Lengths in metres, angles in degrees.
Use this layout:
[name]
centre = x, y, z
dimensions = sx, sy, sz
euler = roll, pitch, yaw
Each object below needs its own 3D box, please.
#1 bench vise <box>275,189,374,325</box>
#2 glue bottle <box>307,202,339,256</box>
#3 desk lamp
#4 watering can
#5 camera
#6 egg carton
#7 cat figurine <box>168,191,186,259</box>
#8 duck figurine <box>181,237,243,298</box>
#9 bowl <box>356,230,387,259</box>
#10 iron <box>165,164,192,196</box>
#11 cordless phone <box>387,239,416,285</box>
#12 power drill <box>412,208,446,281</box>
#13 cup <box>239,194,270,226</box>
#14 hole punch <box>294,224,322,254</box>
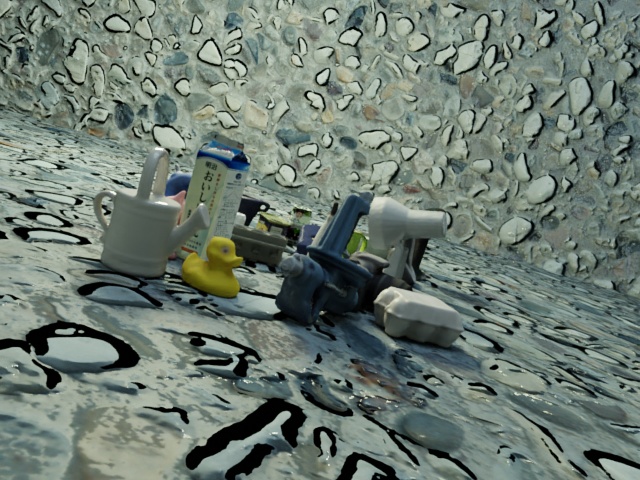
[bench vise]
centre = 0.027, 0.024, 0.917
dimensions = 0.121, 0.220, 0.208
euler = 19, 8, 15
[glue bottle]
centre = 0.011, 0.004, 1.185
dimensions = 0.037, 0.173, 0.078
euler = 20, 9, 24
[desk lamp]
centre = 0.192, 0.021, 1.298
dimensions = 0.202, 0.213, 0.118
euler = 20, 9, 20
[watering can]
centre = -0.260, -0.047, 0.892
dimensions = 0.173, 0.194, 0.100
euler = 14, 9, -22
[camera]
centre = 0.101, 0.084, 1.086
dimensions = 0.136, 0.101, 0.144
euler = 21, 9, 25
[egg carton]
centre = 0.170, 0.134, 1.002
dimensions = 0.151, 0.069, 0.107
euler = 14, 8, -19
[cat figurine]
centre = -0.279, -0.037, 1.061
dimensions = 0.067, 0.118, 0.127
euler = 15, 8, -11
[duck figurine]
centre = -0.168, 0.036, 0.914
dimensions = 0.104, 0.086, 0.078
euler = 20, 9, 24
[bowl]
centre = 0.164, 0.029, 1.687
dimensions = 0.167, 0.075, 0.167
euler = 17, 8, -2
[iron]
centre = -0.271, -0.074, 1.247
dimensions = 0.257, 0.141, 0.119
euler = 24, 11, 41
[cordless phone]
centre = 0.229, 0.019, 1.493
dimensions = 0.094, 0.185, 0.148
euler = 18, 8, 5
[power drill]
centre = 0.293, 0.005, 1.638
dimensions = 0.075, 0.208, 0.230
euler = 20, 9, 22
[cup]
centre = -0.199, -0.073, 1.555
dimensions = 0.118, 0.095, 0.091
euler = 12, 9, -29
[hole punch]
centre = -0.002, 0.018, 1.360
dimensions = 0.109, 0.091, 0.101
euler = 16, 8, -7
